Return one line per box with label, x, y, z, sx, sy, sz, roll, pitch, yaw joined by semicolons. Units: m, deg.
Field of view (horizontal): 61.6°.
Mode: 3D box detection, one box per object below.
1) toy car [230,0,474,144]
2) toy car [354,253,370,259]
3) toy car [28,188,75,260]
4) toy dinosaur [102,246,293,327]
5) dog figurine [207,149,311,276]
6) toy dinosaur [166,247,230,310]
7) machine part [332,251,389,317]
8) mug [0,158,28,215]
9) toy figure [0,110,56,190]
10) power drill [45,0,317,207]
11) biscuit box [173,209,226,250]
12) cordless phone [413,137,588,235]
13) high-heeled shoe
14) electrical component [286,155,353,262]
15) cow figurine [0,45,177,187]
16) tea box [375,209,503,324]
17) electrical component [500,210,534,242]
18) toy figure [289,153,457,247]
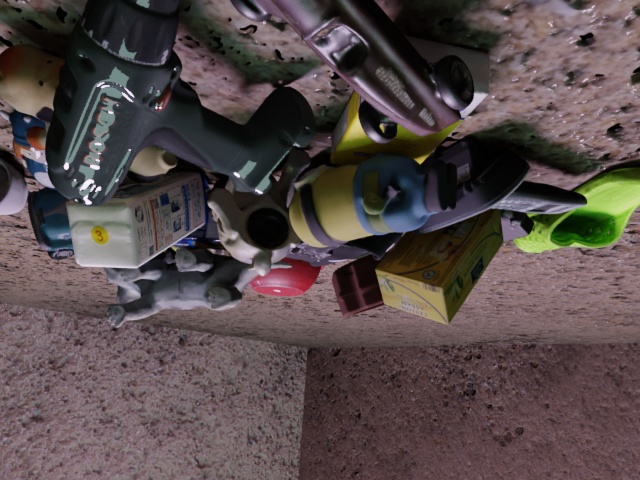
toy car;0.025;-0.134;0.368;0.089;0.053;0.202;-18;133;42
toy car;-0.002;-0.003;0.906;0.202;0.056;0.073;6;164;-10
toy car;-0.350;-0.030;0.819;0.103;0.109;0.161;-20;166;16
toy dinosaur;-0.214;0.069;0.913;0.405;0.131;0.192;-2;-176;14
dog figurine;-0.092;-0.018;0.683;0.121;0.172;0.190;20;153;-14
toy dinosaur;-0.257;0.068;1.139;0.198;0.105;0.471;17;153;-27
machine part;0.125;0.068;0.963;0.201;0.087;0.201;-19;170;-3
mug;-0.462;-0.070;0.742;0.110;0.080;0.107;1;173;-7
toy figure;-0.320;-0.106;0.629;0.064;0.058;0.154;-32;172;-19
power drill;-0.099;-0.112;0.432;0.207;0.086;0.232;3;137;-52
biscuit box;-0.204;-0.022;0.881;0.203;0.059;0.062;5;164;-1
cordless phone;0.214;-0.050;0.653;0.184;0.088;0.146;7;164;-26
high-heeled shoe;0.036;0.017;0.740;0.086;0.145;0.248;29;138;-11
electrical component;-0.010;-0.034;0.693;0.058;0.115;0.134;15;159;-28
cow figurine;-0.217;-0.115;0.518;0.127;0.085;0.194;2;163;29
tea box;0.160;0.020;0.702;0.098;0.169;0.068;16;138;39
electrical component;0.251;-0.026;0.757;0.078;0.045;0.102;46;150;-19
toy figure;0.045;-0.039;0.540;0.180;0.089;0.082;0;156;37
